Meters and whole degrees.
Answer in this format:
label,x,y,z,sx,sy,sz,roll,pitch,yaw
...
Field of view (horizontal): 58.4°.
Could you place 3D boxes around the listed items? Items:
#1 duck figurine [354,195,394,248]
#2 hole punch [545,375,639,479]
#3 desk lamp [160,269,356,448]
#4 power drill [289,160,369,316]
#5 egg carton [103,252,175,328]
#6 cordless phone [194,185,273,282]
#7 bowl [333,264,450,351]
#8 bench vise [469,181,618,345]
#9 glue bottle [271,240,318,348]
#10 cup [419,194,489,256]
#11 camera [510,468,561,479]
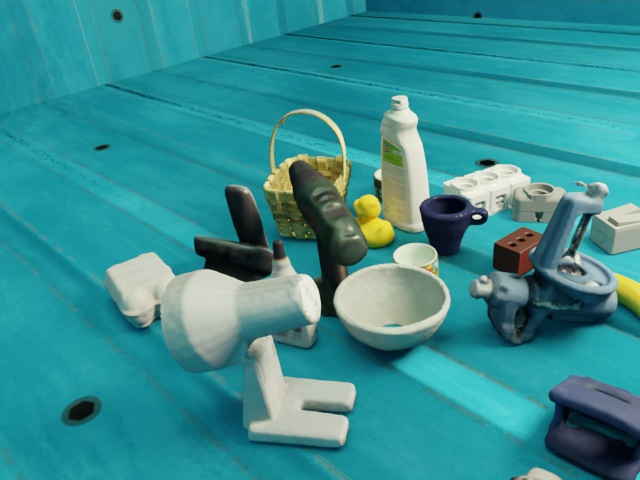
label,x,y,z,sx,sy,sz,roll,pitch,yaw
duck figurine,0.096,-0.041,1.080,0.078,0.086,0.104,-20,33,-21
hole punch,0.312,0.191,0.635,0.108,0.091,0.101,18,39,36
desk lamp,-0.069,0.132,0.690,0.203,0.214,0.118,1,31,12
power drill,0.008,0.003,0.900,0.076,0.209,0.229,-17,32,-16
egg carton,-0.297,0.081,0.965,0.107,0.069,0.149,-24,34,-27
cordless phone,-0.154,-0.019,0.993,0.147,0.185,0.094,8,34,24
bowl,0.104,0.108,0.835,0.167,0.075,0.167,-5,30,3
bench vise,0.314,0.036,0.771,0.208,0.220,0.121,-19,32,-19
glue bottle,-0.048,0.075,0.823,0.078,0.173,0.037,9,34,26
cup,0.235,-0.021,1.009,0.117,0.095,0.092,5,32,19
camera,0.216,0.281,0.493,0.136,0.101,0.143,16,37,34
